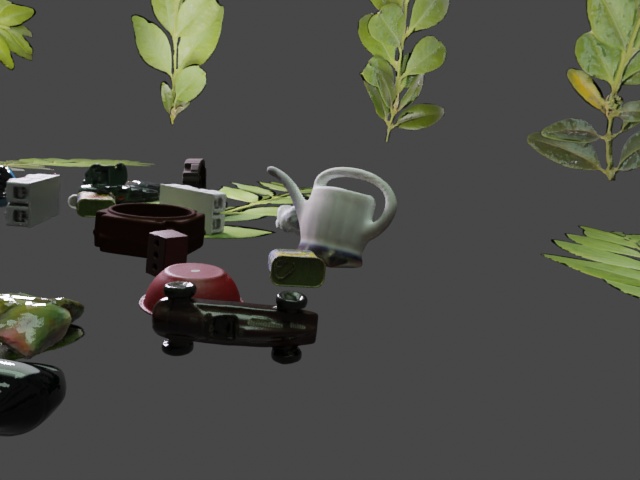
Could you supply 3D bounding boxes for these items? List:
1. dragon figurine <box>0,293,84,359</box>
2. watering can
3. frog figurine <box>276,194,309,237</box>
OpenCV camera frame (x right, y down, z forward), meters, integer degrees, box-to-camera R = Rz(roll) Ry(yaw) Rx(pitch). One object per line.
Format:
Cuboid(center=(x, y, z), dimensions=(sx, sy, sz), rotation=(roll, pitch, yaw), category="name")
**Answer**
Cuboid(center=(-0.418, 0.082, 0.619), dimensions=(0.241, 0.123, 0.410), rotation=(20, -12, -39), category="dragon figurine")
Cuboid(center=(0.004, -0.058, 1.153), dimensions=(0.348, 0.226, 0.103), rotation=(11, -8, 31), category="watering can")
Cuboid(center=(-0.066, -0.052, 1.436), dimensions=(0.157, 0.123, 0.139), rotation=(-31, -2, 35), category="frog figurine")
